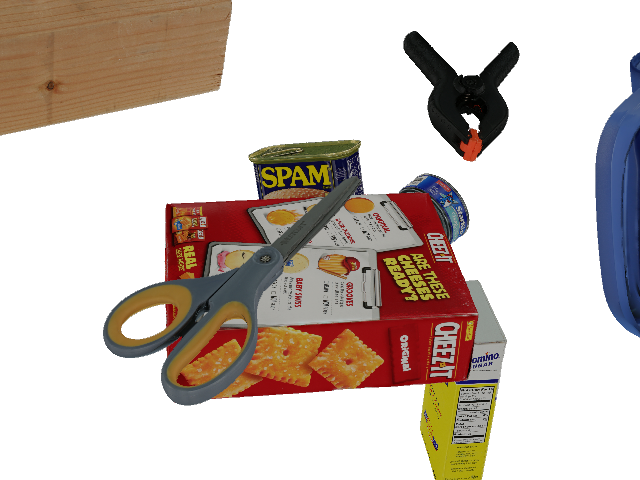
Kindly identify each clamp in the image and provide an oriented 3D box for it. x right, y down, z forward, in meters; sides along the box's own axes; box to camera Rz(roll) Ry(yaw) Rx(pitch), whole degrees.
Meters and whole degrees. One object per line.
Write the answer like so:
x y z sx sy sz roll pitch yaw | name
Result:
0.135 -0.151 1.062 0.120 0.171 0.039 8 -44 6 | clamp

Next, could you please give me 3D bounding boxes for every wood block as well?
-0.184 -0.159 0.845 0.205 0.091 0.090 -17 48 -33 | wood block

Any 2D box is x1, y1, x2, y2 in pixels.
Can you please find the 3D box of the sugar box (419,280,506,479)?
0.124 0.133 0.960 0.048 0.176 0.093 -4 32 -7 | sugar box

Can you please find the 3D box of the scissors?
-0.052 0.016 0.625 0.096 0.016 0.201 11 43 17 | scissors

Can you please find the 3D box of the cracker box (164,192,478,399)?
-0.008 0.038 0.798 0.213 0.072 0.164 -3 35 -7 | cracker box

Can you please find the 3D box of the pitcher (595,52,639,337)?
0.238 0.008 0.618 0.149 0.243 0.144 1 22 17 | pitcher

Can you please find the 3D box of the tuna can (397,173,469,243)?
0.127 -0.032 1.227 0.033 0.086 0.086 -36 20 -30 | tuna can

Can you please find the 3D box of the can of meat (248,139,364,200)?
-0.009 -0.044 0.982 0.102 0.084 0.057 -1 17 24 | can of meat
